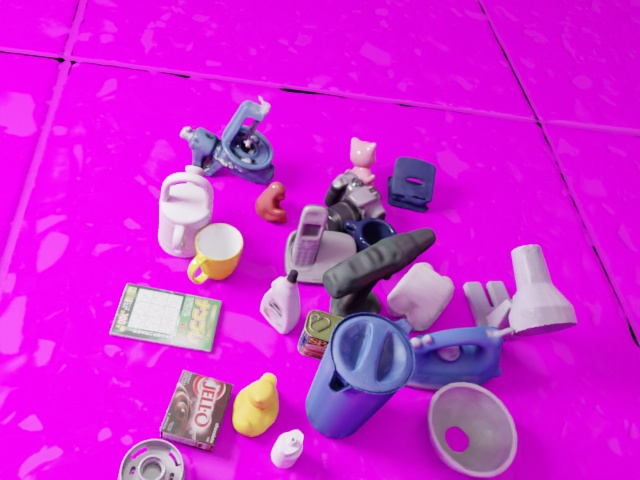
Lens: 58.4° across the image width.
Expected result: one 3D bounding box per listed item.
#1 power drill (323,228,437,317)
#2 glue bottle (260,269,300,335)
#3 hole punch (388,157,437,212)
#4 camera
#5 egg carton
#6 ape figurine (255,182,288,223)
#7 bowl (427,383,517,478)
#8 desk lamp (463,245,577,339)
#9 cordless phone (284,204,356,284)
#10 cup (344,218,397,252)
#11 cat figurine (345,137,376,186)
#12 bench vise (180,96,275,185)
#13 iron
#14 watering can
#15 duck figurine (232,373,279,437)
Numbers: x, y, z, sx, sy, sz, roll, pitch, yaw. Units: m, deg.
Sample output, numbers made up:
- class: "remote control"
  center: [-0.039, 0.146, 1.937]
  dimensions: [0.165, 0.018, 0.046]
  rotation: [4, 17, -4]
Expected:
- class: "power drill"
  center: [0.099, 0.072, 1.090]
  dimensions: [0.230, 0.208, 0.075]
  rotation: [-20, 62, -29]
- class: "glue bottle"
  center: [-0.064, 0.103, 1.039]
  dimensions: [0.078, 0.173, 0.037]
  rotation: [41, 53, 15]
- class: "hole punch"
  center: [0.220, -0.132, 1.359]
  dimensions: [0.109, 0.091, 0.101]
  rotation: [12, 51, -8]
- class: "camera"
  center: [0.058, -0.074, 1.258]
  dimensions: [0.137, 0.101, 0.143]
  rotation: [-27, 65, -32]
- class: "egg carton"
  center: [0.208, 0.117, 1.179]
  dimensions: [0.107, 0.069, 0.150]
  rotation: [36, 52, 12]
- class: "ape figurine"
  center: [-0.097, -0.087, 1.226]
  dimensions: [0.076, 0.092, 0.078]
  rotation: [12, 51, -7]
- class: "bowl"
  center: [0.258, 0.345, 1.017]
  dimensions: [0.167, 0.074, 0.167]
  rotation: [9, 52, -11]
- class: "desk lamp"
  center: [0.394, 0.121, 1.140]
  dimensions: [0.118, 0.213, 0.203]
  rotation: [-1, 54, -17]
- class: "cordless phone"
  center: [0.010, 0.004, 1.130]
  dimensions: [0.148, 0.185, 0.094]
  rotation: [2, 53, -16]
- class: "cup"
  center: [0.097, 0.009, 1.211]
  dimensions: [0.117, 0.095, 0.092]
  rotation: [25, 51, 3]
- class: "cat figurine"
  center: [0.104, -0.175, 1.339]
  dimensions: [0.067, 0.117, 0.127]
  rotation: [-1, 54, -17]
- class: "bench vise"
  center: [-0.186, -0.210, 1.210]
  dimensions: [0.208, 0.219, 0.121]
  rotation: [-1, 54, -17]
- class: "iron"
  center: [0.231, 0.206, 1.072]
  dimensions: [0.259, 0.141, 0.118]
  rotation: [-1, 54, -18]
- class: "watering can"
  center: [-0.256, -0.066, 1.095]
  dimensions: [0.101, 0.194, 0.172]
  rotation: [-8, 56, -22]
- class: "duck figurine"
  center: [-0.103, 0.270, 0.955]
  dimensions: [0.077, 0.086, 0.105]
  rotation: [26, 51, 4]
